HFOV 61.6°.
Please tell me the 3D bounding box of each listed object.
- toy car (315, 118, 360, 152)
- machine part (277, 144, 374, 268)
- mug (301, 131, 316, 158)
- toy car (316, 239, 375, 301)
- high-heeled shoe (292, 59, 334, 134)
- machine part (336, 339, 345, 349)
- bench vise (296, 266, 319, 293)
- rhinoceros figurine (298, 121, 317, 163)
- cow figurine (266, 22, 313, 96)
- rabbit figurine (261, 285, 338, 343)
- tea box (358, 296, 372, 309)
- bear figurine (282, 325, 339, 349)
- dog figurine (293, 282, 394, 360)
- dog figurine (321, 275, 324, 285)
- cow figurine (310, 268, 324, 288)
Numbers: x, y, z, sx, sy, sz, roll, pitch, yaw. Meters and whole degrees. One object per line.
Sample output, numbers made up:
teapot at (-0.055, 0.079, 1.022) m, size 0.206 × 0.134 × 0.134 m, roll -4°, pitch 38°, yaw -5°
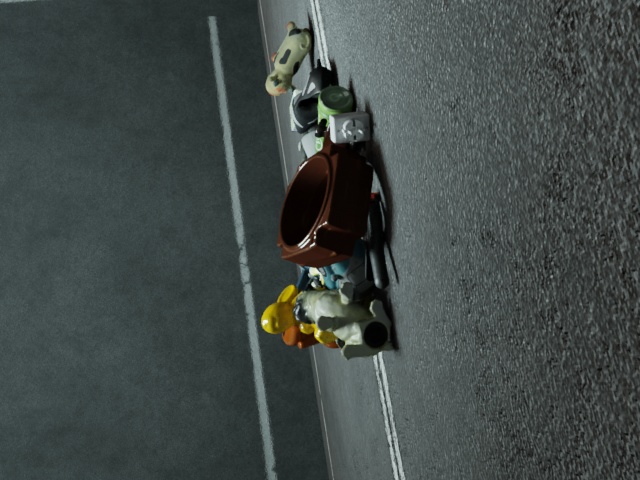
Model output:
toy car at (0.031, -0.178, 1.081) m, size 0.202 × 0.089 × 0.053 m, roll 100°, pitch -165°, yaw -66°
machine part at (0.004, -0.059, 0.980) m, size 0.201 × 0.087 × 0.201 m, roll -23°, pitch 54°, yaw 59°
mug at (0.011, -0.200, 1.289) m, size 0.109 × 0.081 × 0.107 m, roll 21°, pitch -128°, yaw -75°
toy car at (0.062, 0.071, 1.075) m, size 0.103 × 0.109 × 0.161 m, roll 45°, pitch 159°, yaw 34°
high-heeled shoe at (-0.017, -0.316, 1.292) m, size 0.248 × 0.086 × 0.145 m, roll 107°, pitch 163°, yaw -50°
machine part at (0.059, 0.190, 1.302) m, size 0.243 × 0.079 × 0.079 m, roll -109°, pitch 13°, yaw -63°
bench vise at (-0.025, 0.095, 1.465) m, size 0.224 × 0.128 × 0.240 m, roll -15°, pitch 42°, yaw 57°
rhinoceros figurine at (-0.025, -0.270, 1.499) m, size 0.190 × 0.073 × 0.112 m, roll 110°, pitch 150°, yaw -75°
cow figurine at (-0.085, -0.480, 1.465) m, size 0.194 × 0.085 × 0.127 m, roll -56°, pitch 32°, yaw 24°
rabbit figurine at (-0.050, 0.158, 1.217) m, size 0.162 × 0.173 × 0.121 m, roll -126°, pitch 24°, yaw -68°
tea box at (0.074, 0.151, 1.178) m, size 0.170 × 0.068 × 0.098 m, roll -106°, pitch 10°, yaw -55°
bear figurine at (-0.004, 0.246, 1.501) m, size 0.120 × 0.196 × 0.131 m, roll -99°, pitch 18°, yaw -51°
dog figurine at (0.043, 0.157, 1.049) m, size 0.172 × 0.121 × 0.190 m, roll 49°, pitch 165°, yaw -8°
dog figurine at (-0.003, -0.004, 1.234) m, size 0.219 × 0.192 × 0.108 m, roll -82°, pitch 0°, yaw -49°
cow figurine at (0.023, 0.082, 1.328) m, size 0.098 × 0.068 × 0.167 m, roll 9°, pitch 80°, yaw 63°
